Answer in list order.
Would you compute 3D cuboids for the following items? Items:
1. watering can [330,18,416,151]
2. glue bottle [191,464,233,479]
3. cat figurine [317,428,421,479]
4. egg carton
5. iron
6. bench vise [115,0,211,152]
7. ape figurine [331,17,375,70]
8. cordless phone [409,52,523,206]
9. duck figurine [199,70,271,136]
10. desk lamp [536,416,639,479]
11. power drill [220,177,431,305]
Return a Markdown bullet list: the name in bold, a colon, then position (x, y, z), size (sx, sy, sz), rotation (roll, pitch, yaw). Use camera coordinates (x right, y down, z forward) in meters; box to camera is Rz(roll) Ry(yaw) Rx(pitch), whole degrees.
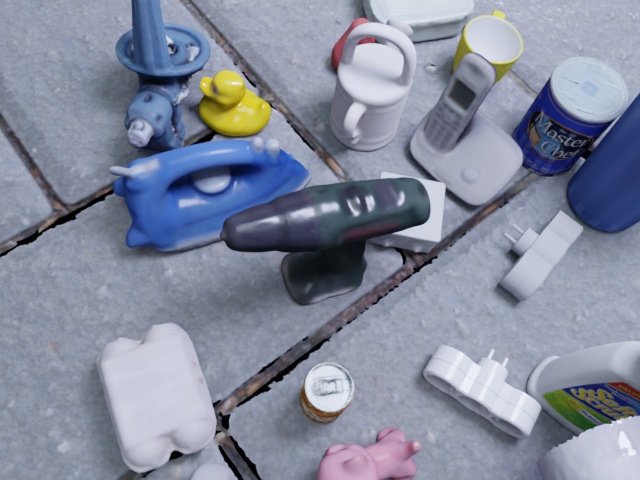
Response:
- **watering can**: position (0.072, -0.218, 0.762), size (0.101, 0.194, 0.173), rotation (4, 66, -3)
- **glue bottle**: position (-0.111, 0.255, 0.550), size (0.037, 0.173, 0.078), rotation (7, 66, -2)
- **cat figurine**: position (0.048, 0.240, 0.602), size (0.128, 0.118, 0.067), rotation (-18, 69, -12)
- **egg carton**: position (-0.180, 0.171, 0.637), size (0.107, 0.069, 0.150), rotation (-21, 70, -14)
- **iron**: position (-0.128, -0.081, 0.713), size (0.258, 0.141, 0.118), rotation (-17, 69, -12)
- **bench vise**: position (-0.198, -0.226, 0.726), size (0.121, 0.220, 0.207), rotation (-8, 67, -8)
- **ape figurine**: position (0.057, -0.287, 0.846), size (0.076, 0.092, 0.078), rotation (17, 66, 3)
- **cordless phone**: position (0.204, -0.143, 0.747), size (0.147, 0.185, 0.094), rotation (42, 69, 13)
- **duck figurine**: position (-0.119, -0.197, 0.794), size (0.104, 0.086, 0.077), rotation (14, 66, 1)
- **desk lamp**: position (0.280, 0.286, 0.551), size (0.118, 0.213, 0.203), rotation (-10, 68, -9)
- **power drill**: position (0.006, 0.002, 0.652), size (0.230, 0.208, 0.075), rotation (-17, 69, -12)
